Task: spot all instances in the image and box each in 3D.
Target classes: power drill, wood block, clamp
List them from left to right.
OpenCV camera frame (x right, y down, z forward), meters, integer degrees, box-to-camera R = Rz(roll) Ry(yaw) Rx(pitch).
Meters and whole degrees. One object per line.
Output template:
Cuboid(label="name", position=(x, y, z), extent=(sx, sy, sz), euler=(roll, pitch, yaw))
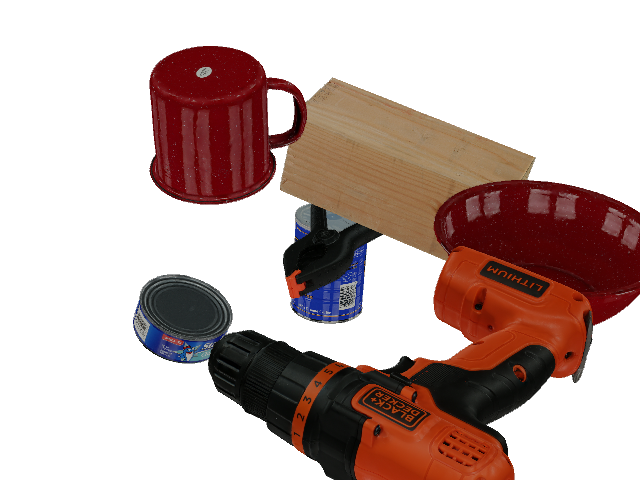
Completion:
Cuboid(label="clamp", position=(0.020, 0.004, 1.197), extent=(0.120, 0.039, 0.171), euler=(-3, 36, 28))
Cuboid(label="wood block", position=(0.078, -0.061, 0.986), extent=(0.206, 0.091, 0.090), euler=(24, 37, 13))
Cuboid(label="power drill", position=(0.055, 0.070, 0.606), extent=(0.185, 0.057, 0.187), euler=(25, 39, 29))

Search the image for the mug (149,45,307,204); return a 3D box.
Cuboid(label="mug", position=(-0.066, -0.087, 0.763), extent=(0.117, 0.081, 0.093), euler=(-7, 40, -10))

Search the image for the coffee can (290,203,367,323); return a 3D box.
Cuboid(label="coffee can", position=(0.013, 0.029, 1.478), extent=(0.103, 0.140, 0.103), euler=(3, 24, -2))

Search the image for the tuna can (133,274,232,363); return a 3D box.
Cuboid(label="tuna can", position=(-0.125, 0.071, 0.964), extent=(0.086, 0.034, 0.086), euler=(16, 34, -11))

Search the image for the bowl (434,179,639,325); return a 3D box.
Cuboid(label="bowl", position=(0.158, 0.017, 0.750), extent=(0.162, 0.055, 0.162), euler=(2, 30, -1))
